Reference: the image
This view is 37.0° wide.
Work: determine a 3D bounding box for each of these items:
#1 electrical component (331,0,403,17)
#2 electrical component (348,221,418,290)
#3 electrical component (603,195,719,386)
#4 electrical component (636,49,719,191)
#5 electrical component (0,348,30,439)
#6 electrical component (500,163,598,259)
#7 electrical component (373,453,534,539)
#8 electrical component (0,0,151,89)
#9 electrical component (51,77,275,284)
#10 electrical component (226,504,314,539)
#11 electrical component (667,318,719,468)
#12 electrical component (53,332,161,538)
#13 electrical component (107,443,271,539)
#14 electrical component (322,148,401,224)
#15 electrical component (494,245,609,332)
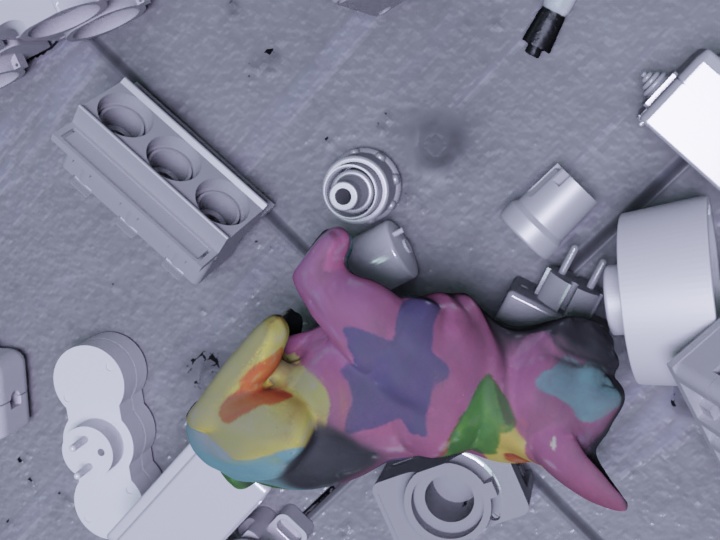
[{"bbox_3d":[0.026,-0.196,0.599,0.109,0.109,0.056,-30,90,17],"label":"electrical component"},{"bbox_3d":[0.000,0.000,0.680,0.078,0.040,0.040,-27,94,17],"label":"electrical component"},{"bbox_3d":[0.172,0.015,0.610,0.060,0.108,0.108,-6,100,21],"label":"electrical component"},{"bbox_3d":[0.201,-0.086,0.604,0.096,0.062,0.061,42,107,2],"label":"electrical component"},{"bbox_3d":[-0.286,0.082,0.757,0.095,0.054,0.059,2,101,13],"label":"electrical component"},{"bbox_3d":[0.114,-0.036,0.647,0.040,0.040,0.046,45,102,2],"label":"electrical component"},{"bbox_3d":[0.060,0.138,0.686,0.089,0.056,0.050,-22,95,16],"label":"electrical component"},{"bbox_3d":[-0.222,-0.160,0.666,0.186,0.105,0.060,-22,95,17],"label":"electrical component"},{"bbox_3d":[-0.127,-0.054,0.684,0.121,0.078,0.063,42,136,2],"label":"electrical component"},{"bbox_3d":[-0.071,0.202,0.729,0.058,0.057,0.078,43,107,2],"label":"electrical component"},{"bbox_3d":[0.264,0.037,0.555,0.186,0.060,0.105,-39,121,-8],"label":"electrical component"},{"bbox_3d":[-0.177,0.117,0.728,0.052,0.074,0.138,-4,100,14],"label":"electrical component"},{"bbox_3d":[-0.095,0.137,0.695,0.056,0.108,0.108,42,107,0],"label":"electrical component"},{"bbox_3d":[-0.003,-0.049,0.659,0.048,0.062,0.048,3,102,13],"label":"electrical component"},{"bbox_3d":[0.122,0.023,0.652,0.066,0.047,0.076,27,106,7],"label":"electrical component"}]
